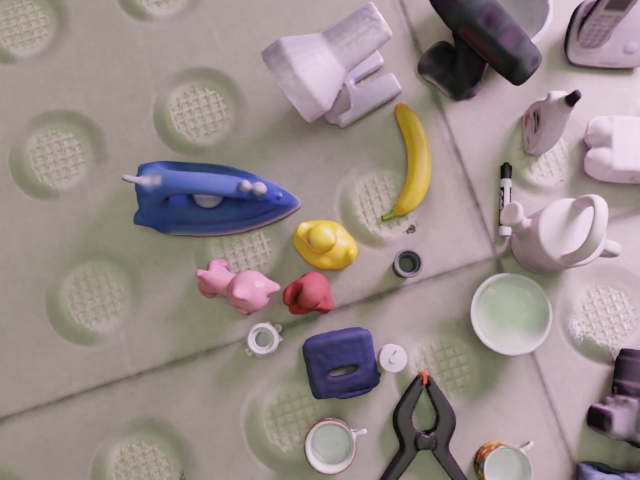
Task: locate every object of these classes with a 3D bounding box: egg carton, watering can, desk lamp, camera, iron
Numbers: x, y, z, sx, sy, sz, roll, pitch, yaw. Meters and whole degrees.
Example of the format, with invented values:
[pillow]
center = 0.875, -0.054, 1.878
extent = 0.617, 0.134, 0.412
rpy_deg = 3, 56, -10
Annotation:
[egg carton]
center = 0.494, -0.141, 0.906
extent = 0.150, 0.069, 0.107
rpy_deg = 3, 82, 0
[watering can]
center = 0.346, -0.008, 0.823
extent = 0.173, 0.194, 0.101
rpy_deg = -5, 82, -1
[desk lamp]
center = 0.024, -0.251, 0.846
extent = 0.203, 0.213, 0.118
rpy_deg = -32, 83, -5
[camera]
center = 0.484, 0.234, 0.835
extent = 0.143, 0.101, 0.137
rpy_deg = 11, 82, 1
[iron]
center = -0.159, -0.072, 0.855
extent = 0.258, 0.141, 0.119
rpy_deg = 1, 82, 0

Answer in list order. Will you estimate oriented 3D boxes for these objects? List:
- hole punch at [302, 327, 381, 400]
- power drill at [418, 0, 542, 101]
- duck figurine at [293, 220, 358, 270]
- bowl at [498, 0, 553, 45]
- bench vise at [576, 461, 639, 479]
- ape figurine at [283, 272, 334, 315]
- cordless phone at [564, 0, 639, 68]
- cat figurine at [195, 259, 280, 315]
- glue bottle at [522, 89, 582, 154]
[hole punch]
center = 0.034, 0.183, 0.844
extent = 0.108, 0.091, 0.101
rpy_deg = -13, 82, -2
[power drill]
center = 0.212, -0.300, 0.857
extent = 0.229, 0.208, 0.076
rpy_deg = 38, 83, 5
[duck figurine]
center = 0.008, 0.003, 0.873
extent = 0.104, 0.086, 0.077
rpy_deg = 24, 82, 3
[bowl]
center = 0.284, -0.365, 0.935
extent = 0.167, 0.075, 0.167
rpy_deg = 0, 82, 0
[bench vise]
center = 0.454, 0.362, 0.756
extent = 0.207, 0.220, 0.121
rpy_deg = -15, 82, -2
[ape figurine]
center = -0.015, 0.083, 0.858
extent = 0.078, 0.092, 0.076
rpy_deg = 31, 83, 4
[cordless phone]
center = 0.474, -0.344, 0.877
extent = 0.147, 0.185, 0.094
rpy_deg = 2, 81, 0
[cat figurine]
center = -0.124, 0.070, 0.846
extent = 0.127, 0.118, 0.067
rpy_deg = 21, 82, 3
[glue bottle]
center = 0.350, -0.188, 0.860
extent = 0.037, 0.173, 0.078
rpy_deg = -3, 81, 0
